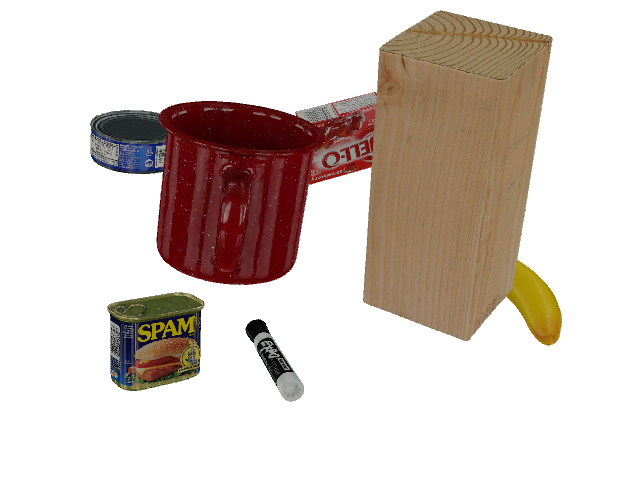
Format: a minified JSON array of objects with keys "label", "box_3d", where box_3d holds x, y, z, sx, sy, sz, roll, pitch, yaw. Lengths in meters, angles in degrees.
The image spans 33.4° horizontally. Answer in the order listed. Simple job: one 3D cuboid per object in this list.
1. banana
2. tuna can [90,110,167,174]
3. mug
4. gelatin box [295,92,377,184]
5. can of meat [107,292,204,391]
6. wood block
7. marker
[{"label":"banana","box_3d":[0.182,0.046,1.061,0.069,0.037,0.198,-34,36,-19]},{"label":"tuna can","box_3d":[-0.171,-0.092,0.996,0.086,0.034,0.086,6,25,-3]},{"label":"mug","box_3d":[-0.048,-0.022,0.593,0.093,0.081,0.117,6,22,-8]},{"label":"gelatin box","box_3d":[0.023,-0.102,1.066,0.089,0.073,0.030,-15,42,-12]},{"label":"can of meat","box_3d":[-0.177,0.109,1.151,0.101,0.084,0.058,-8,19,-36]},{"label":"wood block","box_3d":[0.094,-0.045,0.764,0.091,0.206,0.090,20,37,26]},{"label":"marker","box_3d":[-0.039,0.095,0.876,0.020,0.020,0.121,0,20,-19]}]
